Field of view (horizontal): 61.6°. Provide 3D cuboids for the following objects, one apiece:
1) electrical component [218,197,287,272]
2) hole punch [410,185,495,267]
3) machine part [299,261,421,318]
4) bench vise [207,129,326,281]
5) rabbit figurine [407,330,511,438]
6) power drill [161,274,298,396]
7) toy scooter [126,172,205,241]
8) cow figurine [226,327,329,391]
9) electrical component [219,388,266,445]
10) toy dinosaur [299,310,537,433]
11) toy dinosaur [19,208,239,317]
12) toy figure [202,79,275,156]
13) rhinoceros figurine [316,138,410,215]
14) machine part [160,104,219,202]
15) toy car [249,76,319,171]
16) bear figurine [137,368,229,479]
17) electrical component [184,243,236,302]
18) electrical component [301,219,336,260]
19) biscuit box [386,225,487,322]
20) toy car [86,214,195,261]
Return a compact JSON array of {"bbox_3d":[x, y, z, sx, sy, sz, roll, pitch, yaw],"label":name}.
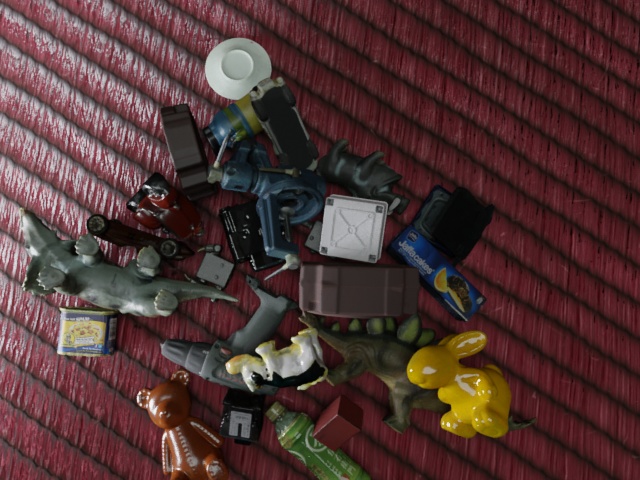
[{"bbox_3d":[-0.117,-0.010,1.009,0.115,0.058,0.134,-20,83,-14],"label":"electrical component"},{"bbox_3d":[0.247,-0.035,1.024,0.115,0.092,0.142,38,81,-28],"label":"hole punch"},{"bbox_3d":[0.064,0.083,0.940,0.201,0.201,0.087,2,88,-2],"label":"machine part"},{"bbox_3d":[-0.082,-0.060,0.921,0.223,0.129,0.241,15,51,-35],"label":"bench vise"},{"bbox_3d":[0.228,0.225,0.886,0.173,0.122,0.162,29,69,-9],"label":"rabbit figurine"},{"bbox_3d":[-0.150,0.169,0.989,0.232,0.086,0.207,28,80,0],"label":"power drill"},{"bbox_3d":[-0.276,-0.048,0.976,0.135,0.184,0.075,44,64,-17],"label":"toy scooter"},{"bbox_3d":[-0.074,0.218,0.920,0.167,0.068,0.098,-20,87,11],"label":"cow figurine"},{"bbox_3d":[-0.141,0.329,0.964,0.075,0.048,0.119,12,110,2],"label":"electrical component"},{"bbox_3d":[0.169,0.249,0.977,0.471,0.105,0.198,35,81,-2],"label":"toy dinosaur"},{"bbox_3d":[-0.362,0.076,0.966,0.405,0.192,0.131,23,71,-14],"label":"toy dinosaur"},{"bbox_3d":[-0.138,-0.234,1.025,0.180,0.089,0.082,-32,91,-7],"label":"toy figure"},{"bbox_3d":[0.087,-0.115,1.026,0.190,0.073,0.112,27,83,2],"label":"rhinoceros figurine"},{"bbox_3d":[-0.237,-0.159,0.979,0.056,0.179,0.179,-17,85,-6],"label":"machine part"},{"bbox_3d":[-0.064,-0.204,0.995,0.073,0.056,0.201,-30,124,-5],"label":"toy car"},{"bbox_3d":[-0.245,0.338,0.947,0.120,0.132,0.195,-24,91,-8],"label":"bear figurine"},{"bbox_3d":[-0.205,0.057,1.016,0.078,0.045,0.102,29,84,3],"label":"electrical component"},{"bbox_3d":[-0.002,-0.003,1.038,0.094,0.021,0.063,27,85,2],"label":"electrical component"},{"bbox_3d":[0.217,0.063,1.015,0.203,0.063,0.059,44,84,3],"label":"biscuit box"},{"bbox_3d":[-0.334,0.002,0.998,0.202,0.089,0.053,20,82,0],"label":"toy car"}]
